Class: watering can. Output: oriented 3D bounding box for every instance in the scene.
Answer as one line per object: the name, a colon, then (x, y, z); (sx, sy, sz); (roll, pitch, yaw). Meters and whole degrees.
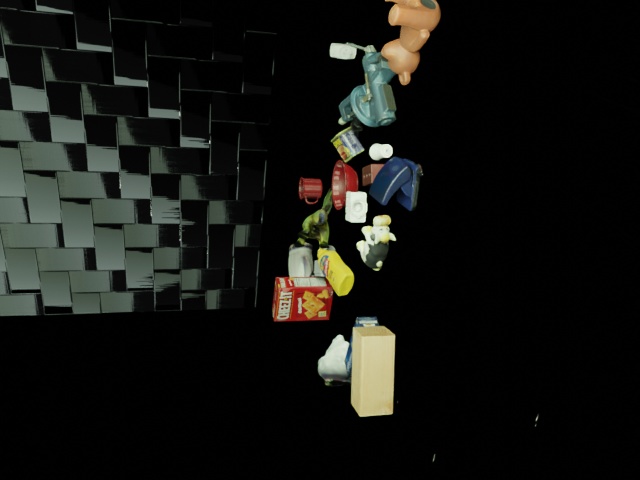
watering can: (-0.092, 0.132, 2.263); (0.343, 0.104, 0.227); (136, 134, -70)

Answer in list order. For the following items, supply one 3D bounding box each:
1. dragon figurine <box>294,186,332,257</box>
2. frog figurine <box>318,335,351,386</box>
dragon figurine: (0.006, -0.091, 1.811); (0.402, 0.122, 0.248); (117, 171, -61)
frog figurine: (0.060, 0.372, 1.629); (0.136, 0.121, 0.163); (-24, 52, 39)
